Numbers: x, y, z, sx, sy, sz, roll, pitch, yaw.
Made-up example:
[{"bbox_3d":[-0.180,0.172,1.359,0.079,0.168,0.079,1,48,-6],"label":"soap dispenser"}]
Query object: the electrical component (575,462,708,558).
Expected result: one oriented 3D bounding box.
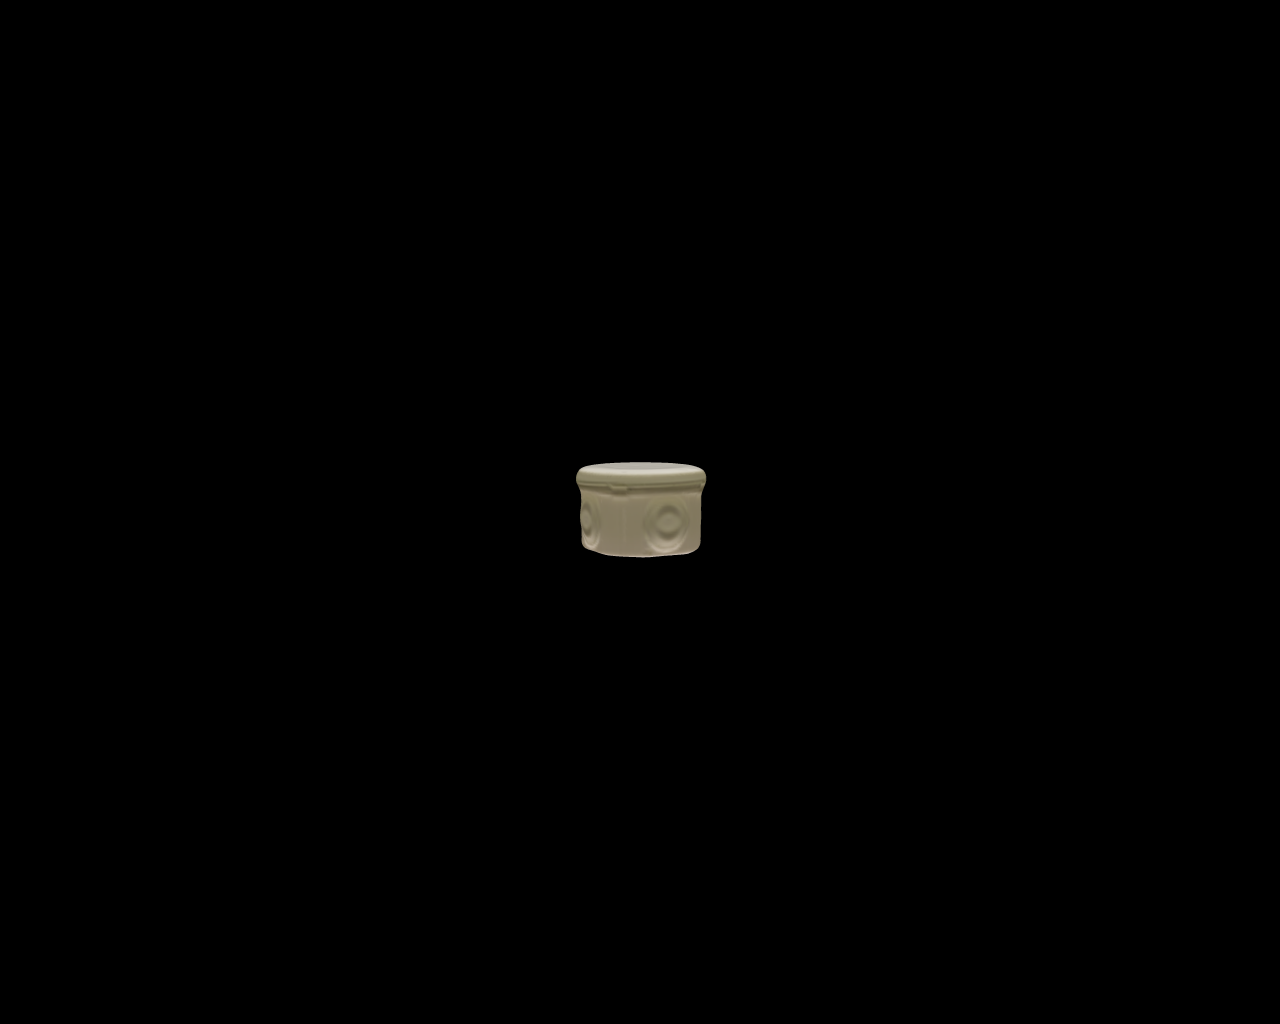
[{"bbox_3d":[0.001,-0.003,0.650,0.080,0.051,0.080,0,7,0],"label":"electrical component"}]
